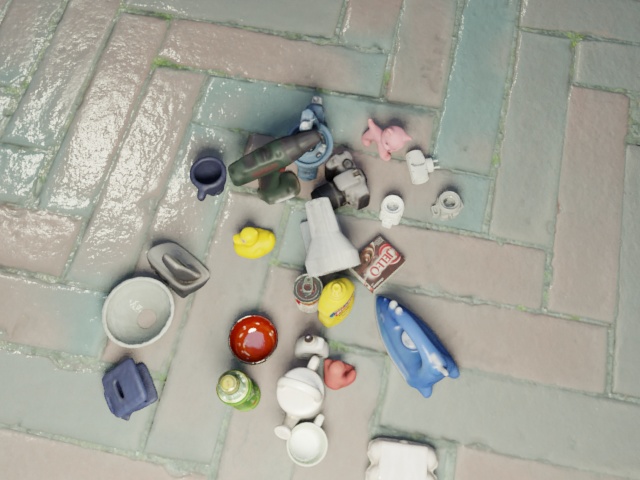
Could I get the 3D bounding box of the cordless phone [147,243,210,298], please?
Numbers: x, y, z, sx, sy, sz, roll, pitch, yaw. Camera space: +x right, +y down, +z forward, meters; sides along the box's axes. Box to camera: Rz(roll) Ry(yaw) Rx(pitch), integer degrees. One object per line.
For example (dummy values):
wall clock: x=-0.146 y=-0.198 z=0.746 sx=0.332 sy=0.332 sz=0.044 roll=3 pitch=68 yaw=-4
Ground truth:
cordless phone: x=-0.339 y=0.048 z=1.316 sx=0.147 sy=0.185 sz=0.094 roll=36 pitch=74 yaw=14

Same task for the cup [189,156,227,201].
cup: x=-0.276 y=-0.138 z=1.436 sx=0.091 sy=0.095 sz=0.118 roll=10 pitch=69 yaw=6

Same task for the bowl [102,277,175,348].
bowl: x=-0.411 y=0.174 z=1.328 sx=0.167 sy=0.075 sz=0.167 roll=0 pitch=69 yaw=1

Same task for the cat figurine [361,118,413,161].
cat figurine: x=0.170 y=-0.266 z=1.462 sx=0.127 sy=0.118 sz=0.067 roll=39 pitch=75 yaw=15

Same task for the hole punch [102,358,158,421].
hole punch: x=-0.425 y=0.329 z=1.259 sx=0.101 sy=0.091 sz=0.108 roll=-27 pitch=70 yaw=-9

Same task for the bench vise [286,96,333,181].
bench vise: x=-0.034 y=-0.278 z=1.418 sx=0.121 sy=0.220 sz=0.207 roll=-9 pitch=68 yaw=-2

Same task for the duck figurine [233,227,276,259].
duck figurine: x=-0.162 y=-0.003 z=1.385 sx=0.104 sy=0.086 sz=0.077 roll=-10 pitch=68 yaw=-2

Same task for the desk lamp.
desk lamp: x=0.012 y=0.005 z=1.309 sx=0.118 sy=0.213 sz=0.203 roll=-15 pitch=69 yaw=-4

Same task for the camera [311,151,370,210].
camera: x=0.041 y=-0.137 z=1.424 sx=0.137 sy=0.101 sz=0.143 roll=-25 pitch=70 yaw=-8

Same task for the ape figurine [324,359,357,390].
ape figurine: x=0.039 y=0.290 z=1.261 sx=0.076 sy=0.092 sz=0.077 roll=-42 pitch=73 yaw=-14

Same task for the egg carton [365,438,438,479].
egg carton: x=0.171 y=0.475 z=1.198 sx=0.150 sy=0.069 sz=0.107 roll=5 pitch=69 yaw=4

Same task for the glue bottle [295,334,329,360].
glue bottle: x=-0.020 y=0.228 z=1.244 sx=0.078 sy=0.173 sz=0.037 roll=2 pitch=68 yaw=3

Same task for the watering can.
watering can: x=-0.041 y=0.326 z=1.194 sx=0.101 sy=0.194 sz=0.173 roll=0 pitch=68 yaw=2

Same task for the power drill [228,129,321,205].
power drill: x=-0.102 y=-0.172 z=1.384 sx=0.230 sy=0.208 sz=0.075 roll=-22 pitch=69 yaw=-7

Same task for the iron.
iron: x=0.200 y=0.211 z=1.262 sx=0.119 sy=0.141 sz=0.258 roll=-32 pitch=71 yaw=-10
